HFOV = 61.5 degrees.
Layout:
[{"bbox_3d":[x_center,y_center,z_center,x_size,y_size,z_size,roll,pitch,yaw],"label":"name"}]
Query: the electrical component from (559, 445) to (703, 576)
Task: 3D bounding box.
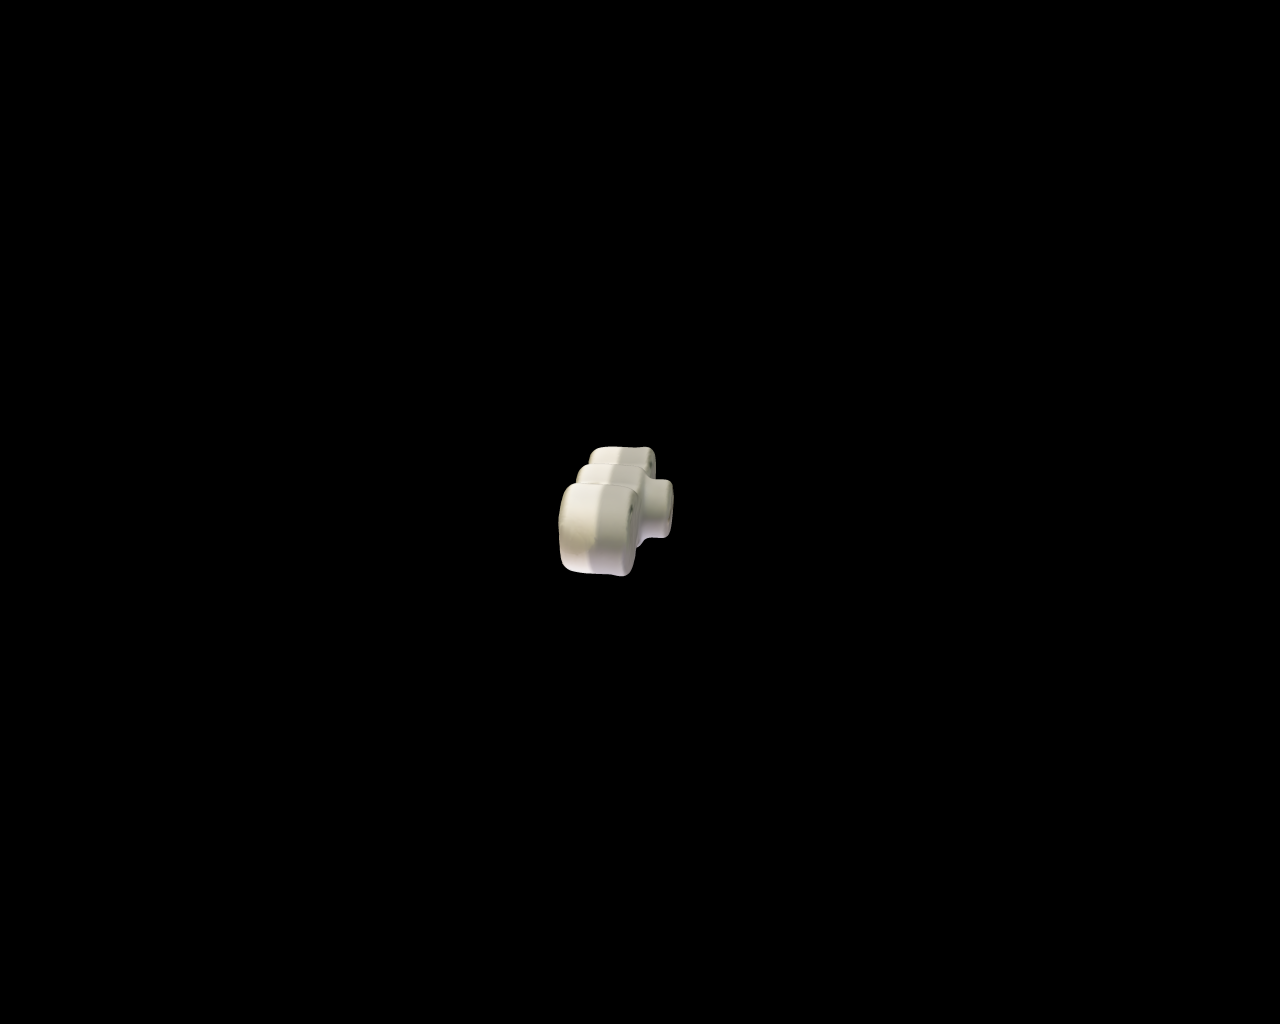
[{"bbox_3d":[0.001,-0.003,0.650,0.074,0.052,0.138,2,18,7],"label":"electrical component"}]
